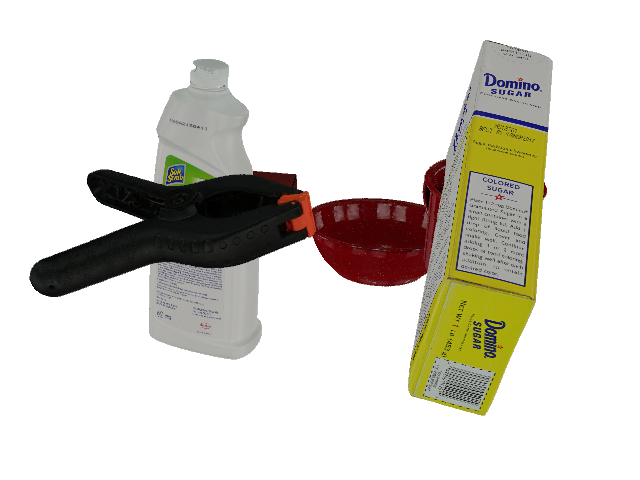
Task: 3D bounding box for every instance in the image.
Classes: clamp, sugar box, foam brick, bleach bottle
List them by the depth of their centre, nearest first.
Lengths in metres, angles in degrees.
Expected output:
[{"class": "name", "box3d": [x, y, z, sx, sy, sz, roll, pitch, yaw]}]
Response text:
[{"class": "sugar box", "box3d": [0.083, -0.011, 0.539, 0.048, 0.176, 0.093, 15, -42, 3]}, {"class": "clamp", "box3d": [-0.092, -0.005, 0.655, 0.172, 0.039, 0.120, 0, 42, 22]}, {"class": "bleach bottle", "box3d": [-0.093, -0.027, 0.911, 0.103, 0.251, 0.068, 12, 24, 13]}, {"class": "foam brick", "box3d": [-0.070, -0.052, 1.335, 0.078, 0.053, 0.051, 3, 28, 7]}]

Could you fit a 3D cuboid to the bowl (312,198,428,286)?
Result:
[{"class": "bowl", "box3d": [0.062, 0.006, 1.106, 0.162, 0.055, 0.162, 2, 20, -1]}]

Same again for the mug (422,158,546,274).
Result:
[{"class": "mug", "box3d": [0.118, -0.016, 0.843, 0.093, 0.081, 0.117, -16, 36, -29]}]
